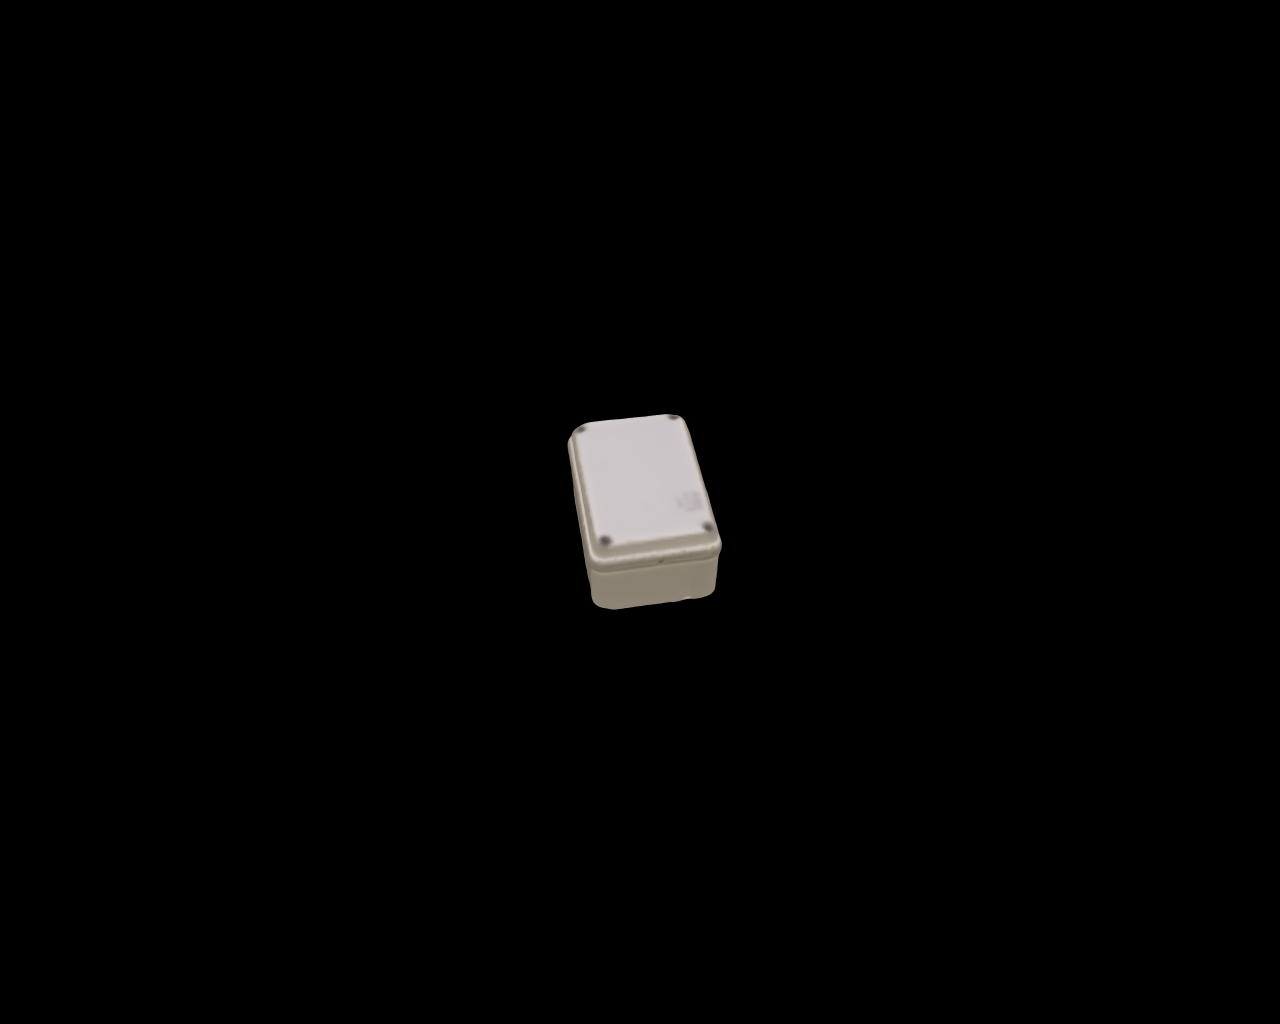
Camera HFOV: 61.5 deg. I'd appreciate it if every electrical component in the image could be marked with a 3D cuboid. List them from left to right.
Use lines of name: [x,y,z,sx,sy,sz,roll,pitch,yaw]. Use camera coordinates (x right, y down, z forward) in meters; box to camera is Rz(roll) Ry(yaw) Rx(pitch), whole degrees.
electrical component: [0.001,-0.003,0.650,0.078,0.113,0.057,-7,-43,-7]
